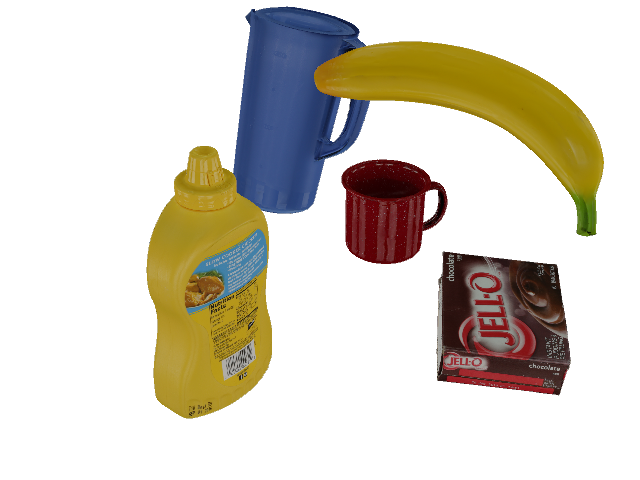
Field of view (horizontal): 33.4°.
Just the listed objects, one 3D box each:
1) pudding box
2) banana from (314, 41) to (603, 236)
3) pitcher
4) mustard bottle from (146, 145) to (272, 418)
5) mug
[{"bbox_3d":[0.132,0.059,0.789,0.090,0.039,0.113,7,36,1],"label":"pudding box"},{"bbox_3d":[0.091,-0.079,0.635,0.198,0.069,0.037,31,-8,18],"label":"banana"},{"bbox_3d":[-0.031,-0.157,1.315,0.144,0.243,0.149,5,23,-16],"label":"pitcher"},{"bbox_3d":[-0.076,0.024,0.732,0.058,0.192,0.096,26,40,33],"label":"mustard bottle"},{"bbox_3d":[0.079,-0.031,1.125,0.117,0.081,0.093,-11,32,-18],"label":"mug"}]
